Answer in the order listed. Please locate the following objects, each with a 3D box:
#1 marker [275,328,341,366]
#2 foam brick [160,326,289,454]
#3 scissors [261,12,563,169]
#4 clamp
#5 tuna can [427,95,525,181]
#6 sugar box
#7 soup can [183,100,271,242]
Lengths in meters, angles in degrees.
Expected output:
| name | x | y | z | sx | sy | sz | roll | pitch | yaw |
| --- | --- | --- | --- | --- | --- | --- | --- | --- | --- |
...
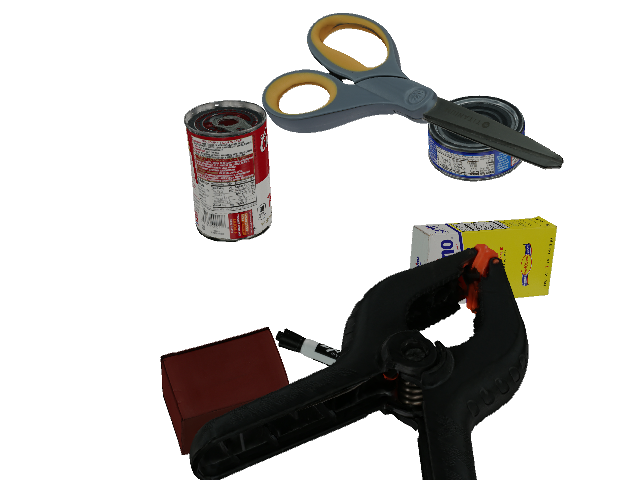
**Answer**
| name | x | y | z | sx | sy | sz | roll | pitch | yaw |
| --- | --- | --- | --- | --- | --- | --- | --- | --- | --- |
| marker | 0.013 | 0.114 | 1.032 | 0.121 | 0.020 | 0.020 | 21 | 4 | 12 |
| foam brick | -0.064 | 0.102 | 0.720 | 0.078 | 0.051 | 0.053 | -15 | -35 | -17 |
| scissors | 0.036 | -0.068 | 0.593 | 0.202 | 0.096 | 0.016 | 51 | -4 | 43 |
| clamp | 0.044 | 0.065 | 0.437 | 0.120 | 0.039 | 0.171 | 32 | 52 | 22 |
| tuna can | 0.137 | -0.091 | 0.940 | 0.086 | 0.034 | 0.086 | -5 | 41 | 4 |
| sugar box | 0.194 | 0.025 | 1.277 | 0.176 | 0.093 | 0.048 | -6 | 20 | -23 |
| soup can | -0.076 | -0.058 | 0.898 | 0.068 | 0.102 | 0.068 | -2 | 30 | 1 |
